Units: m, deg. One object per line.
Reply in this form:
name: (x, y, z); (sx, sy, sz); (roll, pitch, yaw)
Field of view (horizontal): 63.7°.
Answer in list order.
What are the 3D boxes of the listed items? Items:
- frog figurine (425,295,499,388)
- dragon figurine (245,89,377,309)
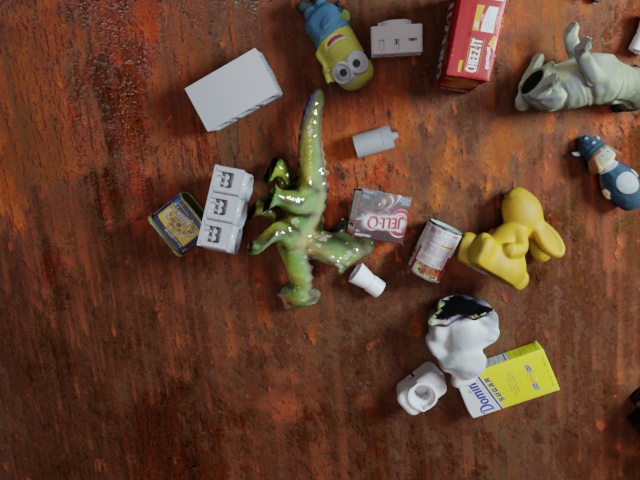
frog figurine: (0.271, 0.189, 0.969); (0.137, 0.124, 0.157); (-19, 113, -5)
dragon figurine: (0.003, -0.049, 0.974); (0.241, 0.124, 0.407); (24, 100, -17)
